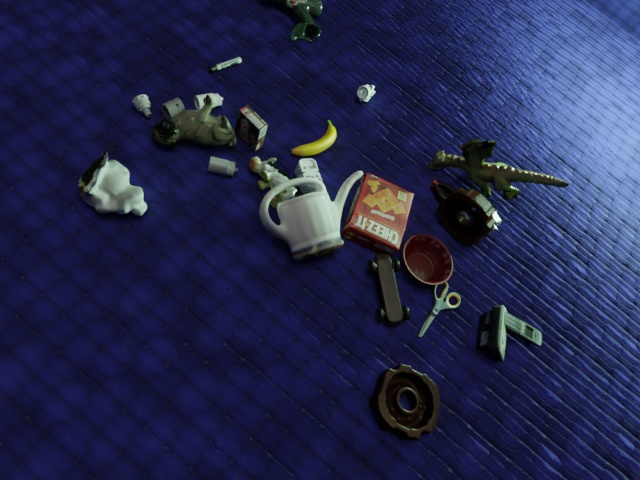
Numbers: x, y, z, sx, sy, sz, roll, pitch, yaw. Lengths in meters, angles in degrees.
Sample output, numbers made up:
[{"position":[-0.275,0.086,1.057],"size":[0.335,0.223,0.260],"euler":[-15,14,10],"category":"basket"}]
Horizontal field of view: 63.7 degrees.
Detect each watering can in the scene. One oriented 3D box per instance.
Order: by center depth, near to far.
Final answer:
[{"position":[0.004,-0.071,1.404],"size":[0.350,0.103,0.225],"euler":[-16,86,-28],"category":"watering can"}]

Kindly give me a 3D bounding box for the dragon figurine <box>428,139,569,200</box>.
[{"position":[0.542,-0.234,1.621],"size":[0.239,0.410,0.124],"euler":[36,65,-46],"category":"dragon figurine"}]

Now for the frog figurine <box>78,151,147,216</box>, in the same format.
[{"position":[-0.510,-0.123,1.287],"size":[0.157,0.121,0.141],"euler":[41,37,-40],"category":"frog figurine"}]
